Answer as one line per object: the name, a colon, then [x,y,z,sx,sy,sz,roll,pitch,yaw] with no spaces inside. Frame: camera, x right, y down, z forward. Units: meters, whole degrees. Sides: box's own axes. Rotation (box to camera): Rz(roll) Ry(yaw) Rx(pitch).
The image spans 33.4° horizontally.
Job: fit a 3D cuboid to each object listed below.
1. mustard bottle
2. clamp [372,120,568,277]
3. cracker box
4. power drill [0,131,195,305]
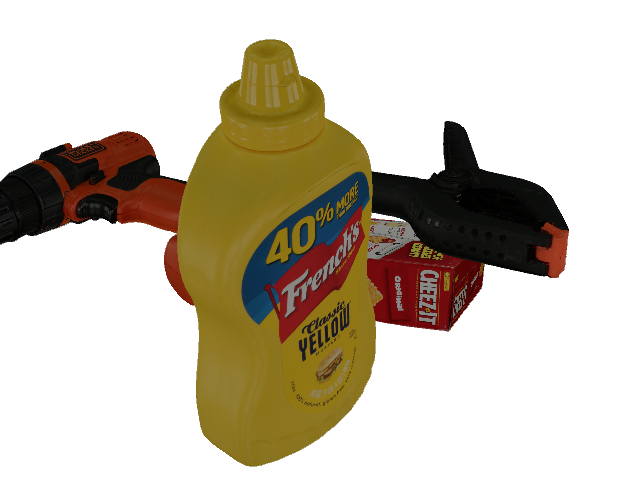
mustard bottle: [-0.017,0.003,0.457,0.058,0.192,0.096,29,48,34]
clamp: [0.075,-0.027,0.702,0.164,0.036,0.210,-14,29,-23]
cracker box: [0.045,0.028,1.069,0.214,0.072,0.164,7,15,19]
power drill: [-0.141,-0.018,0.770,0.188,0.057,0.184,23,35,27]
